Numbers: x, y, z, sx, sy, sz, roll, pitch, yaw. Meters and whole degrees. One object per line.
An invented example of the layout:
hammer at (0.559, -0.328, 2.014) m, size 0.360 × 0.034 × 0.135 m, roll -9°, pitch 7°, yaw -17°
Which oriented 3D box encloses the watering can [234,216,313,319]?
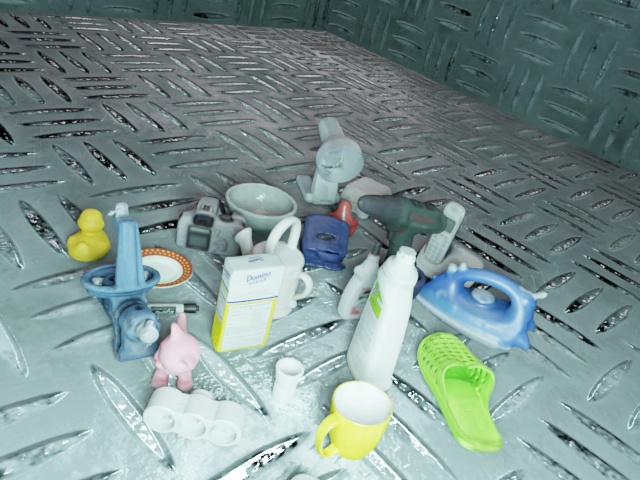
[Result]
watering can at (-0.087, 0.039, 1.061) m, size 0.172 × 0.194 × 0.101 m, roll 18°, pitch 30°, yaw 4°

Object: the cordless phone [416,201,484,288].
cordless phone at (0.309, 0.017, 1.296) m, size 0.147 × 0.185 × 0.094 m, roll 31°, pitch 33°, yaw 26°

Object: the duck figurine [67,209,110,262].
duck figurine at (-0.441, -0.016, 1.096) m, size 0.077 × 0.086 × 0.104 m, roll 10°, pitch 30°, yaw -9°

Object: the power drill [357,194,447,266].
power drill at (0.158, -0.002, 1.233) m, size 0.230 × 0.208 × 0.075 m, roll -3°, pitch 34°, yaw -29°

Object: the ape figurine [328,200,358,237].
ape figurine at (0.056, -0.055, 1.392) m, size 0.077 × 0.092 × 0.076 m, roll 21°, pitch 30°, yaw 10°

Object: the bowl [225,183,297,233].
bowl at (-0.141, -0.065, 1.333) m, size 0.167 × 0.075 × 0.167 m, roll 12°, pitch 30°, yaw -7°

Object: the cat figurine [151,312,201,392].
cat figurine at (-0.214, 0.164, 0.865) m, size 0.067 × 0.118 × 0.127 m, roll 8°, pitch 30°, yaw -13°

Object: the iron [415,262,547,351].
iron at (0.328, 0.116, 1.181) m, size 0.257 × 0.141 × 0.119 m, roll 25°, pitch 31°, yaw 16°

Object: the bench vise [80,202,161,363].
bench vise at (-0.288, 0.064, 0.897) m, size 0.206 × 0.220 × 0.122 m, roll 32°, pitch 34°, yaw 27°

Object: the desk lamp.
desk lamp at (0.021, -0.199, 1.498) m, size 0.118 × 0.213 × 0.202 m, roll 3°, pitch 32°, yaw -21°

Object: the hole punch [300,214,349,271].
hole punch at (0.012, 0.005, 1.271) m, size 0.109 × 0.091 × 0.101 m, roll 11°, pitch 30°, yaw -8°

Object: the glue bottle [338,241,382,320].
glue bottle at (0.088, 0.076, 1.103) m, size 0.078 × 0.173 × 0.037 m, roll -7°, pitch 36°, yaw -34°

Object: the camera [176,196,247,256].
camera at (-0.225, -0.045, 1.232) m, size 0.143 × 0.101 × 0.136 m, roll 11°, pitch 30°, yaw -8°

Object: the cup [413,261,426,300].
cup at (0.166, 0.096, 1.184) m, size 0.091 × 0.095 × 0.118 m, roll 24°, pitch 31°, yaw 15°

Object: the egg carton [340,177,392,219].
egg carton at (0.125, -0.117, 1.553) m, size 0.107 × 0.069 × 0.151 m, roll 28°, pitch 32°, yaw 22°
